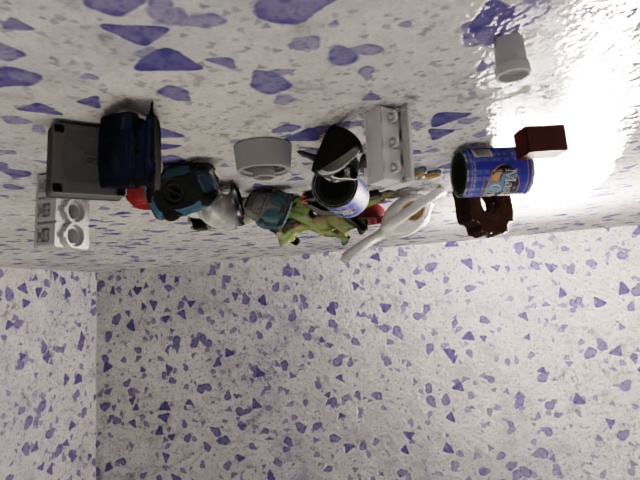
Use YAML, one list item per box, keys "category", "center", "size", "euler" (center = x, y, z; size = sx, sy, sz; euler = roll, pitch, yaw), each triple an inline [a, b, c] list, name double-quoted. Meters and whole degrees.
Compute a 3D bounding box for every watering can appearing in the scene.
- category: "watering can"
  center: [0.213, -0.043, 1.482]
  size: [0.346, 0.105, 0.224]
  euler: [-35, 171, 7]

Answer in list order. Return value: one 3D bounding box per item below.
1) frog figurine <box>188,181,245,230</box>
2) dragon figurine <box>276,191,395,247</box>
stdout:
- category: "frog figurine"
  center: [-0.266, -0.072, 1.234]
  size: [0.159, 0.121, 0.138]
  euler: [-15, -168, -2]
- category: "dragon figurine"
  center: [0.005, -0.075, 1.490]
  size: [0.242, 0.124, 0.403]
  euler: [8, 151, -32]
